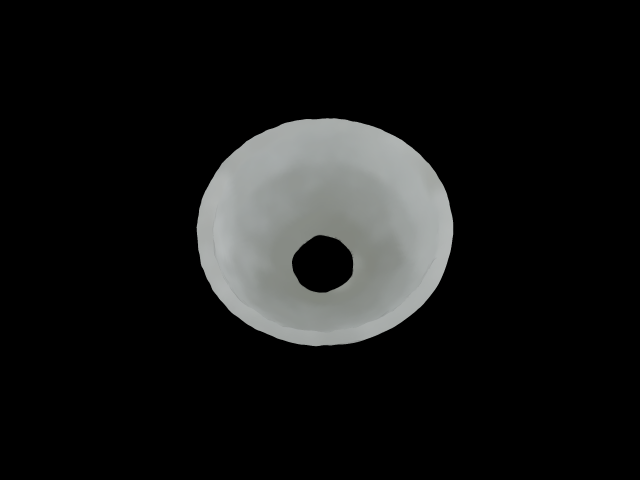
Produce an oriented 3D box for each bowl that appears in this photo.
[{"bbox_3d":[0.004,0.001,0.400,0.167,0.075,0.167,0,63,0],"label":"bowl"}]
